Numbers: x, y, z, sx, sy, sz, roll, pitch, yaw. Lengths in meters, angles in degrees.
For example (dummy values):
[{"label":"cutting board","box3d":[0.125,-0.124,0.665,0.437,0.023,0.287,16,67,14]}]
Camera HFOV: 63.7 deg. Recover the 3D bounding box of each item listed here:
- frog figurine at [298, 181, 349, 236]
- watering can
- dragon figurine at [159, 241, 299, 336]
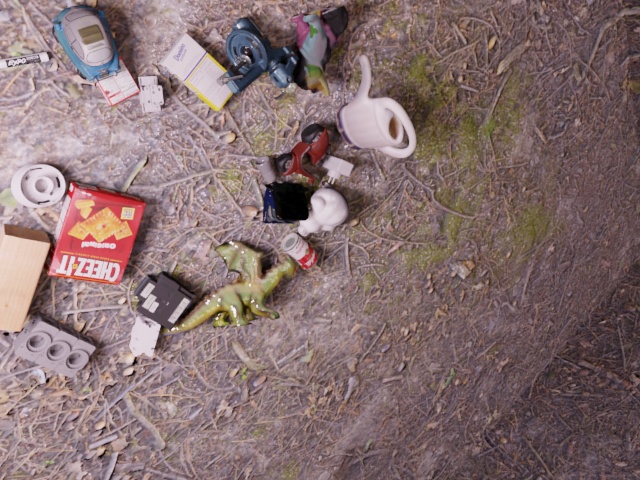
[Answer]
[{"label":"frog figurine","box3d":[0.005,-0.076,1.514,0.162,0.124,0.134,-47,146,-27]},{"label":"watering can","box3d":[0.138,-0.361,1.453,0.342,0.224,0.106,52,56,-33]},{"label":"dragon figurine","box3d":[-0.244,0.123,1.436,0.411,0.122,0.243,-5,90,-23]}]
